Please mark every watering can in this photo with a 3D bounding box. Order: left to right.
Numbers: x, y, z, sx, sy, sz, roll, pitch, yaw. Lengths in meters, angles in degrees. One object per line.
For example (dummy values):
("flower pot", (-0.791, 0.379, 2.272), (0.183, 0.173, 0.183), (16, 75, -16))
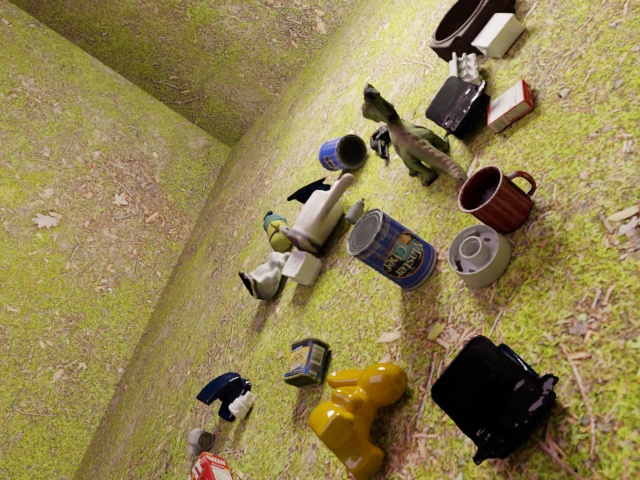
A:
("watering can", (0.004, -0.070, 1.391), (0.226, 0.104, 0.346), (-59, 3, -8))

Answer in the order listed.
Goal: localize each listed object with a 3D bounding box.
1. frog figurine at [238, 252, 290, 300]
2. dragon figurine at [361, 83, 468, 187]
("frog figurine", (-0.148, 0.105, 1.558), (0.161, 0.123, 0.136), (-26, 0, -23))
("dragon figurine", (0.177, -0.246, 1.139), (0.121, 0.240, 0.416), (-49, 20, 8))
